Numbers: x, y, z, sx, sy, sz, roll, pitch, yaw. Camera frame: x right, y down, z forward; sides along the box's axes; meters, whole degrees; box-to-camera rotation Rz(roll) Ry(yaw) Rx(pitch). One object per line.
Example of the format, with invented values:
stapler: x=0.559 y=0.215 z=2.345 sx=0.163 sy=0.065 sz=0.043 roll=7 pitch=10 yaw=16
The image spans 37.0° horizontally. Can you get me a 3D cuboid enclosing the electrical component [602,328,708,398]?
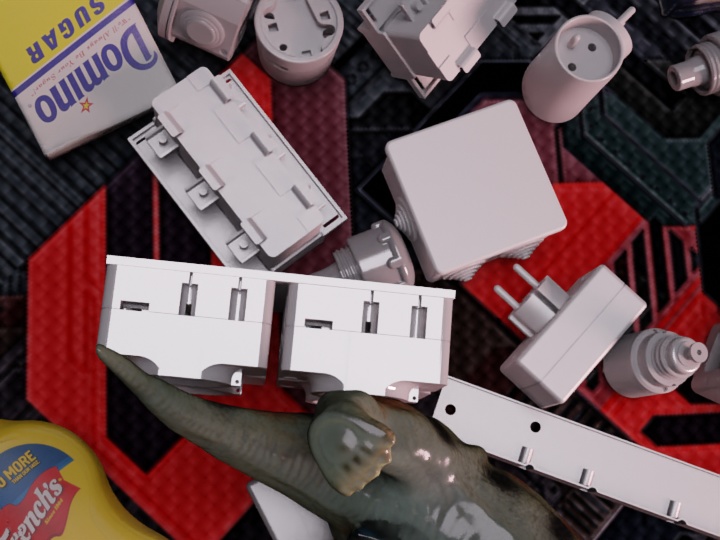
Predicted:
electrical component: x=0.182 y=0.055 z=0.657 sx=0.040 sy=0.078 sz=0.040 roll=5 pitch=77 yaw=-20

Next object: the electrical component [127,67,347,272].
electrical component: x=-0.075 y=-0.059 z=0.656 sx=0.079 sy=0.063 sz=0.121 roll=-37 pitch=85 yaw=-12

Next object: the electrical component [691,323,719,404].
electrical component: x=0.316 y=0.065 z=0.674 sx=0.186 sy=0.060 sz=0.105 roll=25 pitch=77 yaw=-1

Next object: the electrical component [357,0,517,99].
electrical component: x=0.065 y=-0.180 z=0.690 sx=0.121 sy=0.063 sz=0.078 roll=-52 pitch=128 yaw=-13

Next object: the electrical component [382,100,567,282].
electrical component: x=0.069 y=-0.047 z=0.677 sx=0.100 sy=0.048 sz=0.099 roll=-20 pitch=81 yaw=-10

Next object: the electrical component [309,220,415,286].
electrical component: x=0.000 y=0.000 z=0.663 sx=0.062 sy=0.048 sz=0.048 roll=-21 pitch=82 yaw=-3

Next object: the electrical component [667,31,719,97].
electrical component: x=0.237 y=-0.136 z=0.716 sx=0.062 sy=0.043 sz=0.043 roll=-18 pitch=81 yaw=-9

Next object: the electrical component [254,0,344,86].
electrical component: x=-0.040 y=-0.149 z=0.687 sx=0.055 sy=0.047 sz=0.055 roll=1 pitch=78 yaw=-6

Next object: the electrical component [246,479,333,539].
electrical component: x=-0.018 y=0.137 z=0.631 sx=0.077 sy=0.047 sz=0.065 roll=-27 pitch=83 yaw=-11

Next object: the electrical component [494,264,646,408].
electrical component: x=0.118 y=0.029 z=0.667 sx=0.076 sy=0.047 sz=0.083 roll=43 pitch=78 yaw=3

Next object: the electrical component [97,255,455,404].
electrical component: x=-0.049 y=0.041 z=0.617 sx=0.186 sy=0.105 sz=0.060 roll=6 pitch=78 yaw=-5

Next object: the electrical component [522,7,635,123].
electrical component: x=0.147 y=-0.139 z=0.689 sx=0.043 sy=0.077 sz=0.079 roll=45 pitch=78 yaw=3

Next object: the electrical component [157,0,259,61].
electrical component: x=-0.091 y=-0.174 z=0.671 sx=0.051 sy=0.080 sz=0.080 roll=24 pitch=77 yaw=-6
